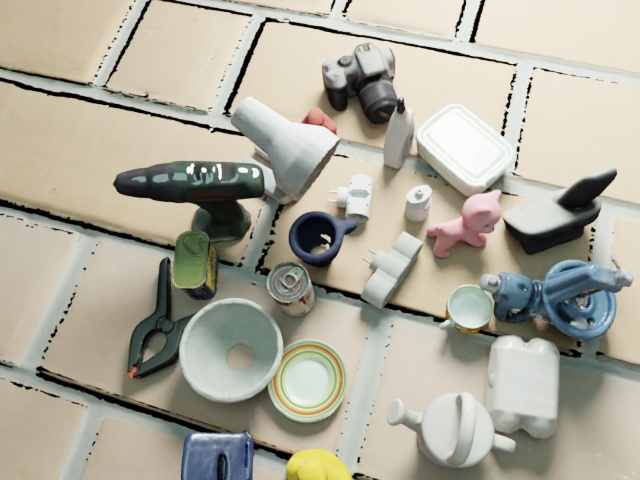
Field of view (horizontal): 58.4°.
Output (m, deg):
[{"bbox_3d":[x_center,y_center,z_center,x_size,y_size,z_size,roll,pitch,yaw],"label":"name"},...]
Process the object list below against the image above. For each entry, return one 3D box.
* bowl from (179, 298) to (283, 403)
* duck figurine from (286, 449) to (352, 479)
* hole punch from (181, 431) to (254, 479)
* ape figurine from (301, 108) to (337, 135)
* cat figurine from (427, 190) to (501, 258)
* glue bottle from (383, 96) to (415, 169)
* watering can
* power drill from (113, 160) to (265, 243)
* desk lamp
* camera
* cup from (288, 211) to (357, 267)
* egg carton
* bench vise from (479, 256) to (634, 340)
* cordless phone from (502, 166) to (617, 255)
[{"bbox_3d":[-0.138,0.184,0.933,0.167,0.075,0.167,-2,68,5],"label":"bowl"},{"bbox_3d":[-0.004,0.351,0.848,0.104,0.086,0.077,19,72,13],"label":"duck figurine"},{"bbox_3d":[-0.152,0.343,0.863,0.101,0.091,0.108,-3,68,4],"label":"hole punch"},{"bbox_3d":[-0.007,-0.211,1.066,0.077,0.092,0.076,-1,68,6],"label":"ape figurine"},{"bbox_3d":[0.247,-0.032,0.957,0.128,0.118,0.067,-20,68,-2],"label":"cat figurine"},{"bbox_3d":[0.140,-0.197,1.002,0.037,0.173,0.078,24,73,15],"label":"glue bottle"},{"bbox_3d":[0.183,0.268,0.804,0.173,0.194,0.101,-8,68,3],"label":"watering can"},{"bbox_3d":[-0.199,-0.067,0.965,0.229,0.208,0.075,-8,68,2],"label":"power drill"},{"bbox_3d":[-0.065,-0.144,0.980,0.203,0.214,0.118,32,75,17],"label":"desk lamp"},{"bbox_3d":[0.086,-0.292,1.084,0.143,0.101,0.136,-17,68,-1],"label":"camera"},{"bbox_3d":[0.009,0.003,0.979,0.118,0.095,0.091,-21,68,-3],"label":"cup"},{"bbox_3d":[0.310,0.222,0.877,0.107,0.069,0.150,6,69,8],"label":"egg carton"},{"bbox_3d":[0.351,0.086,0.846,0.207,0.220,0.121,-6,68,3],"label":"bench vise"},{"bbox_3d":[0.384,-0.060,0.919,0.147,0.185,0.094,-24,68,-4],"label":"cordless phone"}]
